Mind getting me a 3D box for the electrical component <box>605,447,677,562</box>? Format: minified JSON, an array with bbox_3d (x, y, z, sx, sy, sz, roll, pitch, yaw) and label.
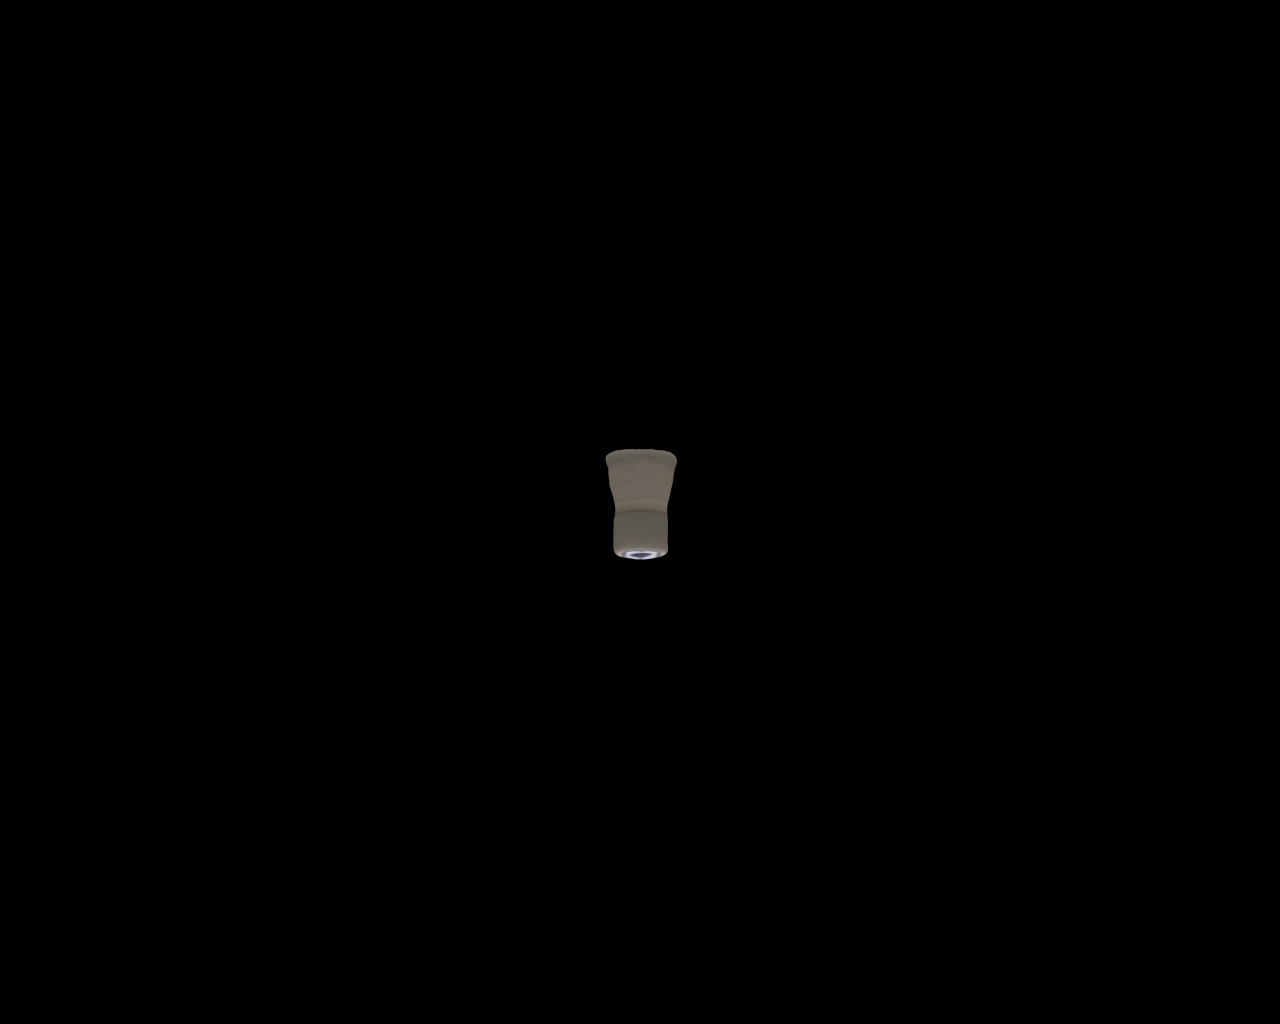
[{"bbox_3d":[0.001,-0.003,0.650,0.044,0.065,0.044,0,-13,0],"label":"electrical component"}]
